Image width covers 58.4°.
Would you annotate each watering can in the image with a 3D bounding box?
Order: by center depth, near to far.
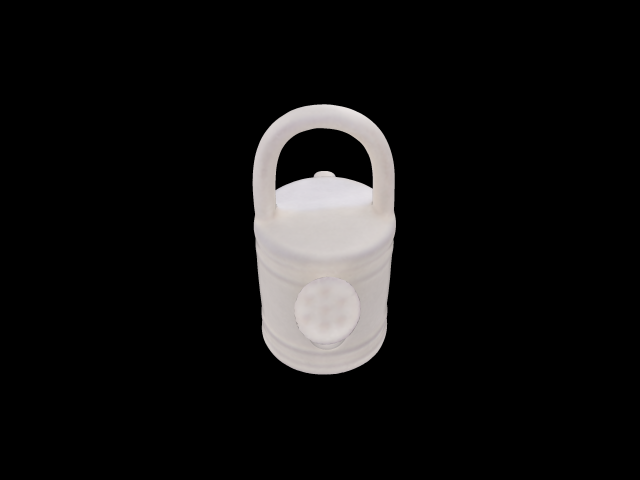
[{"bbox_3d":[0.006,0.001,0.400,0.101,0.194,0.172,-15,41,-17],"label":"watering can"}]
